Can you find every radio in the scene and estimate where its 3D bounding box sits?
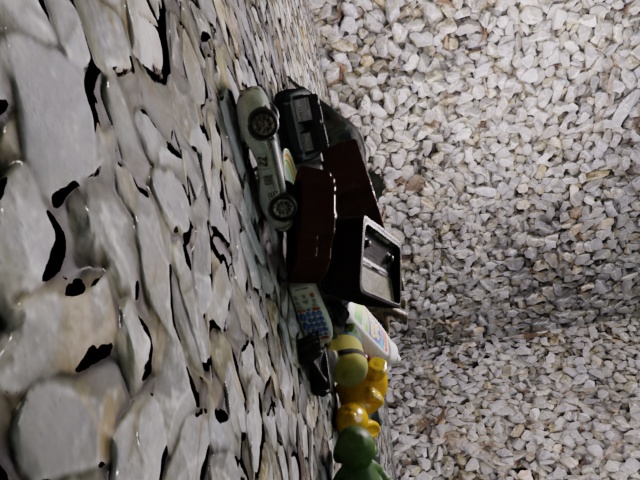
[{"bbox_3d":[0.080,0.043,0.934,0.229,0.073,0.131,30,62,-63],"label":"radio"}]

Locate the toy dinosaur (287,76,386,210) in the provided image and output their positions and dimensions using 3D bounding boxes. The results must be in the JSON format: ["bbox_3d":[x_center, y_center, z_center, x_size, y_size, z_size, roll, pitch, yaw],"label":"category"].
[{"bbox_3d":[0.049,-0.203,1.288,0.131,0.192,0.404,-93,172,-56],"label":"toy dinosaur"}]

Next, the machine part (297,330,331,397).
[{"bbox_3d":[-0.006,0.203,0.886,0.138,0.039,0.084,74,14,-51],"label":"machine part"}]

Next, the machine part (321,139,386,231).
[{"bbox_3d":[0.071,-0.091,1.129,0.200,0.087,0.201,65,11,-52],"label":"machine part"}]

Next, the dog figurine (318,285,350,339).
[{"bbox_3d":[0.019,0.109,1.038,0.172,0.121,0.190,50,42,-60],"label":"dog figurine"}]

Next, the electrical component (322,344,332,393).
[{"bbox_3d":[0.006,0.232,0.995,0.063,0.021,0.093,-74,154,-74],"label":"electrical component"}]

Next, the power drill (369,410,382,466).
[{"bbox_3d":[0.108,0.476,1.297,0.207,0.086,0.231,-40,117,-74],"label":"power drill"}]

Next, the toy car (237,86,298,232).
[{"bbox_3d":[-0.071,-0.107,0.731,0.073,0.056,0.201,-100,179,-66],"label":"toy car"}]

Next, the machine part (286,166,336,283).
[{"bbox_3d":[-0.015,-0.020,0.813,0.179,0.056,0.179,-174,-91,-81],"label":"machine part"}]

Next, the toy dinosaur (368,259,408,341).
[{"bbox_3d":[0.129,0.113,1.447,0.105,0.199,0.470,-88,167,-57],"label":"toy dinosaur"}]

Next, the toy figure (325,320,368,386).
[{"bbox_3d":[0.054,0.228,1.117,0.180,0.089,0.082,-78,150,-67],"label":"toy figure"}]

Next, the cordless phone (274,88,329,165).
[{"bbox_3d":[-0.046,-0.237,1.109,0.184,0.089,0.146,-118,-165,-75],"label":"cordless phone"}]

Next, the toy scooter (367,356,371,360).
[{"bbox_3d":[0.086,0.305,1.327,0.135,0.075,0.184,52,0,-10],"label":"toy scooter"}]

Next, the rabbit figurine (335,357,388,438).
[{"bbox_3d":[0.073,0.349,1.133,0.173,0.122,0.162,-59,150,-58],"label":"rabbit figurine"}]

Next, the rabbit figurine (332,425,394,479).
[{"bbox_3d":[0.075,0.391,0.919,0.159,0.121,0.170,-98,180,-83],"label":"rabbit figurine"}]

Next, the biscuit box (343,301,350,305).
[{"bbox_3d":[0.076,0.085,1.152,0.202,0.059,0.063,-37,-129,48],"label":"biscuit box"}]
